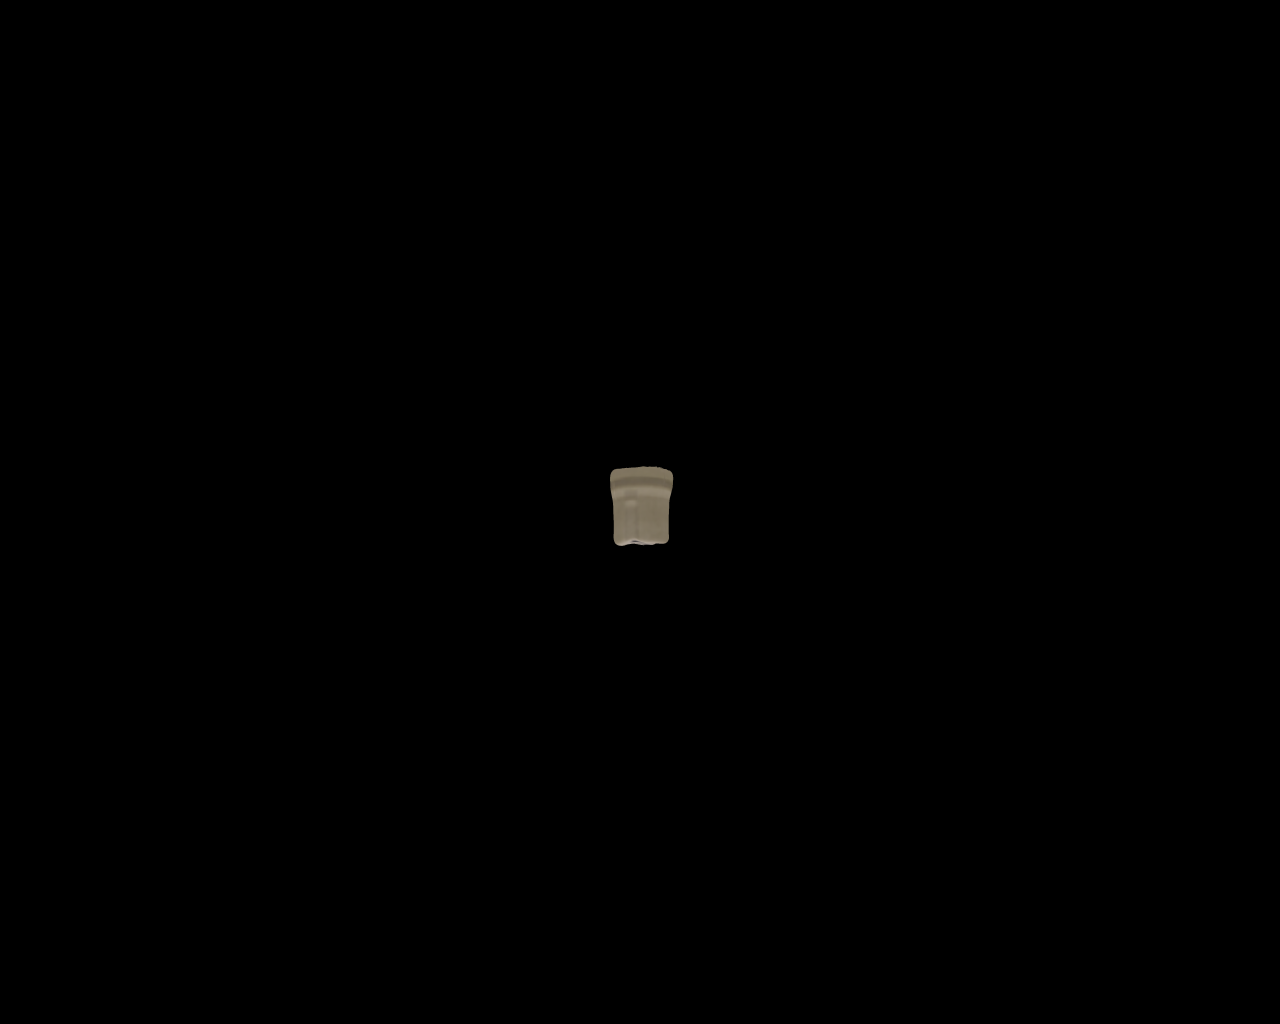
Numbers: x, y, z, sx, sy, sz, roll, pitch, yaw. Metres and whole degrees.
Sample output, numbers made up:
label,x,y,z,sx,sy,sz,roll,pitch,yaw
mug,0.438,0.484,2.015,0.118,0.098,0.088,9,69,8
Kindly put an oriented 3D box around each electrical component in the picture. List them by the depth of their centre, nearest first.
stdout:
label,x,y,z,sx,sy,sz,roll,pitch,yaw
electrical component,0.001,-0.003,0.650,0.040,0.046,0.040,0,-11,0
